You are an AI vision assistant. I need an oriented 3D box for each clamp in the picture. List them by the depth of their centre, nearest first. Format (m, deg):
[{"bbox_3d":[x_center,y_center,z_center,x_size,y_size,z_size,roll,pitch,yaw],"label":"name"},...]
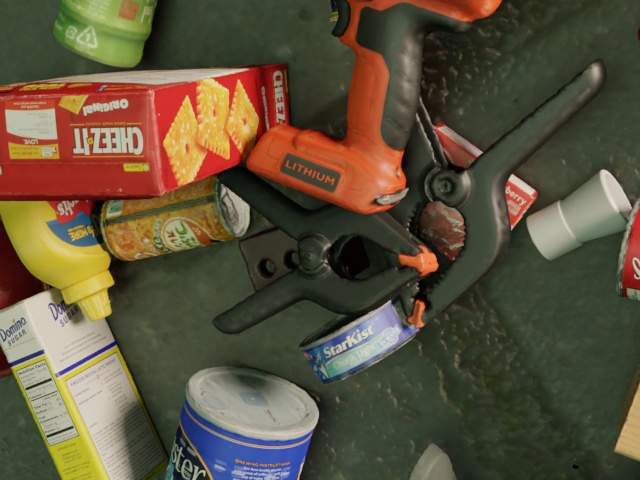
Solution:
[{"bbox_3d":[0.099,-0.041,0.717,0.165,0.036,0.210,10,102,23],"label":"clamp"},{"bbox_3d":[-0.005,0.001,0.740,0.172,0.039,0.120,-7,94,24],"label":"clamp"}]

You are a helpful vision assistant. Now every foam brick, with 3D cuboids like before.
[{"bbox_3d":[-0.012,0.010,0.795,0.078,0.051,0.053,-18,94,22],"label":"foam brick"}]

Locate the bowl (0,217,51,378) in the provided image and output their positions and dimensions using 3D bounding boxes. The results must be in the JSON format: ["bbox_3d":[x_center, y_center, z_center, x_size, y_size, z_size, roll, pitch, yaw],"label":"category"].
[{"bbox_3d":[-0.312,0.049,0.910,0.162,0.055,0.162,4,102,19],"label":"bowl"}]

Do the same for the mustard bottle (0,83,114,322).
[{"bbox_3d":[-0.210,-0.026,0.835,0.058,0.096,0.191,-22,93,22],"label":"mustard bottle"}]

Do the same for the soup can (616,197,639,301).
[{"bbox_3d":[0.249,0.015,0.684,0.102,0.068,0.068,13,105,26],"label":"soup can"}]

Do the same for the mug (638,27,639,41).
[{"bbox_3d":[0.259,-0.137,0.655,0.117,0.093,0.082,17,116,-22],"label":"mug"}]

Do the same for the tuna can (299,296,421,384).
[{"bbox_3d":[0.029,0.069,0.774,0.086,0.086,0.034,-29,92,23],"label":"tuna can"}]

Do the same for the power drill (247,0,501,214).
[{"bbox_3d":[0.012,-0.124,0.690,0.185,0.057,0.188,24,111,22],"label":"power drill"}]

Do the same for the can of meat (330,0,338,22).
[{"bbox_3d":[0.046,-0.202,0.721,0.102,0.057,0.084,-11,103,25],"label":"can of meat"}]

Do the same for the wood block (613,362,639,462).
[{"bbox_3d":[0.306,0.120,0.682,0.206,0.090,0.091,20,108,15],"label":"wood block"}]

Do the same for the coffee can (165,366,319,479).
[{"bbox_3d":[-0.068,0.183,0.823,0.103,0.102,0.140,20,107,15],"label":"coffee can"}]

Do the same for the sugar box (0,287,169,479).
[{"bbox_3d":[-0.192,0.124,0.861,0.048,0.093,0.176,-25,91,22],"label":"sugar box"}]

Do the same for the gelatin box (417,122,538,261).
[{"bbox_3d":[0.097,-0.029,0.759,0.089,0.030,0.073,38,111,9],"label":"gelatin box"}]

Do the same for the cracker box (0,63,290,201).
[{"bbox_3d":[-0.133,-0.078,0.733,0.164,0.213,0.072,1,103,20],"label":"cracker box"}]
